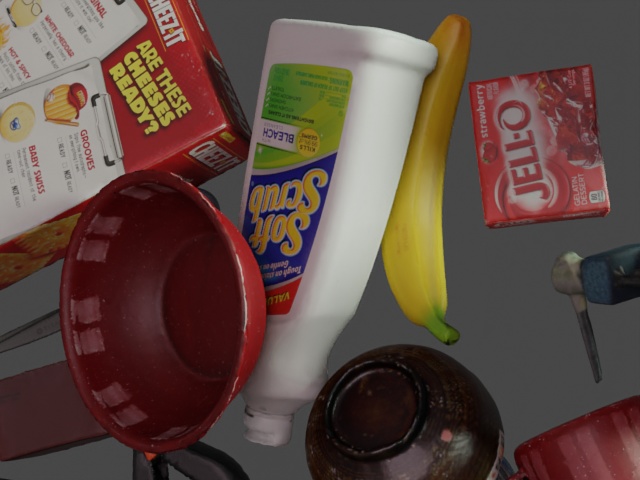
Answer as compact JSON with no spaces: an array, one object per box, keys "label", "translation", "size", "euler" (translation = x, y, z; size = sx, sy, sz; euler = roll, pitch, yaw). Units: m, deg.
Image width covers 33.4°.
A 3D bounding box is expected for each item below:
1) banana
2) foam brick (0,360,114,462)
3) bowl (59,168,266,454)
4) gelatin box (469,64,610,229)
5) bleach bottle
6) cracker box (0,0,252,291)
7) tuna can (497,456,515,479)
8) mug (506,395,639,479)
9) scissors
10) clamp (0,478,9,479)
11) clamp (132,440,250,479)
[{"label":"banana","translation":[0.065,-0.033,0.637],"size":[0.070,0.037,0.198],"euler":[-12,73,50]},{"label":"foam brick","translation":[-0.165,0.107,0.687],"size":[0.078,0.051,0.053],"euler":[-16,79,13]},{"label":"bowl","translation":[-0.083,0.040,0.623],"size":[0.162,0.055,0.162],"euler":[0,90,40]},{"label":"gelatin box","translation":[0.130,-0.054,0.635],"size":[0.073,0.030,0.089],"euler":[-7,82,15]},{"label":"bleach bottle","translation":[-0.004,0.001,0.634],"size":[0.103,0.067,0.251],"euler":[16,98,40]},{"label":"cracker box","translation":[-0.168,-0.084,0.694],"size":[0.214,0.072,0.164],"euler":[-27,73,11]},{"label":"tuna can","translation":[0.075,0.156,0.626],"size":[0.086,0.033,0.086],"euler":[-2,84,15]},{"label":"mug","translation":[0.146,0.140,0.577],"size":[0.117,0.093,0.081],"euler":[-21,73,-7]},{"label":"scissors","translation":[-0.141,0.021,0.708],"size":[0.202,0.016,0.096],"euler":[-8,81,14]},{"label":"clamp","translation":[-0.253,0.171,0.710],"size":[0.164,0.036,0.210],"euler":[-46,73,9]},{"label":"clamp","translation":[-0.070,0.197,0.659],"size":[0.120,0.039,0.171],"euler":[-41,78,2]}]
